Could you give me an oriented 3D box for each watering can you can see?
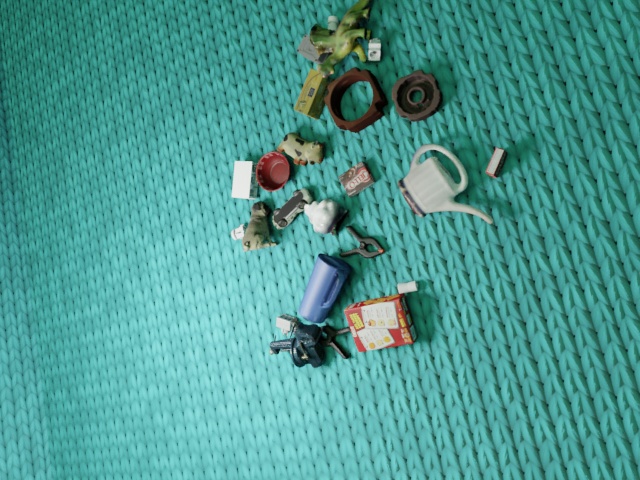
[{"bbox_3d":[0.400,-0.153,1.713,0.222,0.104,0.352,-37,72,23],"label":"watering can"}]

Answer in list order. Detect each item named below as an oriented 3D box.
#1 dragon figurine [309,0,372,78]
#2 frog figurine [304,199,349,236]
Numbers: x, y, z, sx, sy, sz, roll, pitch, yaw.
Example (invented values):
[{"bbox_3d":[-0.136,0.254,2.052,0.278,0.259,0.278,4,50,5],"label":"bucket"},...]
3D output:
[{"bbox_3d":[0.072,-0.777,1.905,0.243,0.120,0.415,4,74,18],"label":"dragon figurine"},{"bbox_3d":[0.006,-0.097,1.920,0.160,0.124,0.134,30,122,15],"label":"frog figurine"}]
